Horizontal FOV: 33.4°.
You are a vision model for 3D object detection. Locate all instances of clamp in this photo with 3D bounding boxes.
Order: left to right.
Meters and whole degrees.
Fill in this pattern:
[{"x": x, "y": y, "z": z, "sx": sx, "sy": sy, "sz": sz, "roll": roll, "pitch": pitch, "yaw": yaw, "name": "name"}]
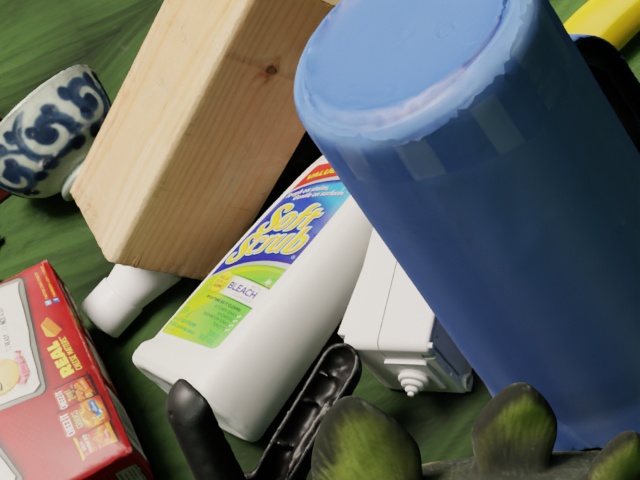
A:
[{"x": -0.028, "y": 0.133, "z": 0.564, "sx": 0.120, "sy": 0.171, "sz": 0.039, "roll": -14, "pitch": 31, "yaw": -33, "name": "clamp"}]

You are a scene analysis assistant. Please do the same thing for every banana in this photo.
[{"x": 0.156, "y": -0.096, "z": 0.650, "sx": 0.070, "sy": 0.037, "sz": 0.197, "roll": 17, "pitch": 68, "yaw": 44, "name": "banana"}]

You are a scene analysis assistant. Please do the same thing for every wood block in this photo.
[{"x": -0.070, "y": -0.084, "z": 0.694, "sx": 0.206, "sy": 0.090, "sz": 0.090, "roll": -58, "pitch": 43, "yaw": 20, "name": "wood block"}]

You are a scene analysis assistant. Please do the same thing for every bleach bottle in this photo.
[{"x": -0.004, "y": 0.001, "z": 0.668, "sx": 0.103, "sy": 0.068, "sz": 0.250, "roll": 13, "pitch": 61, "yaw": 54, "name": "bleach bottle"}]

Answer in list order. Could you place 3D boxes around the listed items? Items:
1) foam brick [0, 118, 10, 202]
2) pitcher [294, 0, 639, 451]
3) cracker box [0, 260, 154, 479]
[{"x": -0.283, "y": -0.076, "z": 0.885, "sx": 0.053, "sy": 0.078, "sz": 0.051, "roll": -36, "pitch": 46, "yaw": 3, "name": "foam brick"}, {"x": 0.097, "y": -0.022, "z": 0.498, "sx": 0.145, "sy": 0.242, "sz": 0.149, "roll": -28, "pitch": 42, "yaw": 15, "name": "pitcher"}, {"x": -0.231, "y": 0.132, "z": 0.668, "sx": 0.213, "sy": 0.072, "sz": 0.164, "roll": -28, "pitch": 55, "yaw": -9, "name": "cracker box"}]
